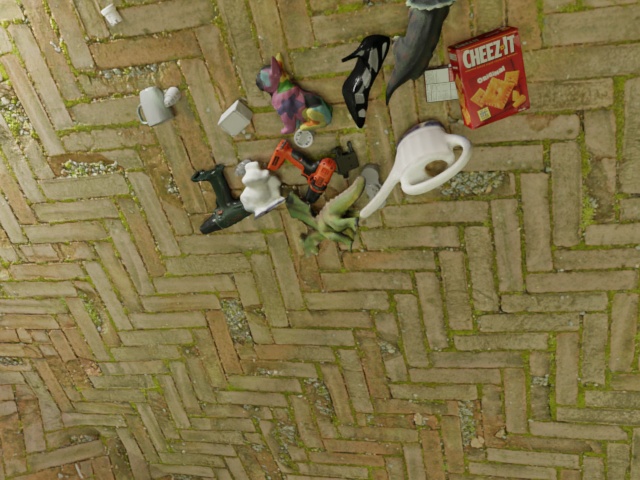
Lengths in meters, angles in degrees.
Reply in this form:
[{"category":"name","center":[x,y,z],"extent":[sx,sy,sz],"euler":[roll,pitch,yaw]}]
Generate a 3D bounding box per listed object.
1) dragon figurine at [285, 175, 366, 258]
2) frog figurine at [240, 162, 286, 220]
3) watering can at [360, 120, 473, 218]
[{"category":"dragon figurine","center":[0.005,-0.079,1.565],"extent":[0.243,0.125,0.400],"euler":[16,-42,8]},{"category":"frog figurine","center":[-0.188,-0.158,1.579],"extent":[0.136,0.159,0.124],"euler":[-29,3,17]},{"category":"watering can","center":[0.248,-0.200,1.409],"extent":[0.344,0.230,0.102],"euler":[-27,-51,25]}]
